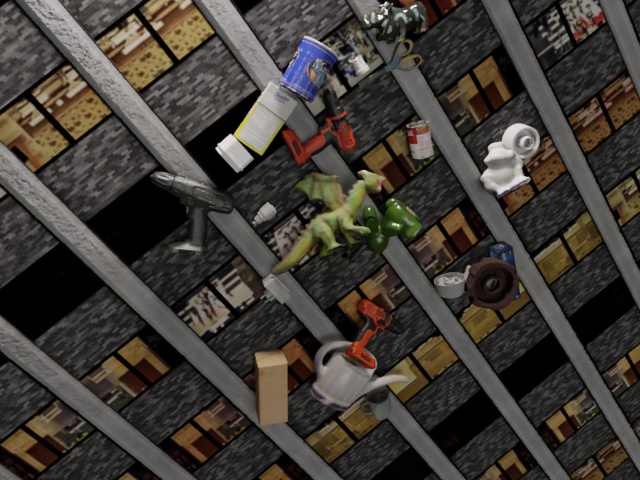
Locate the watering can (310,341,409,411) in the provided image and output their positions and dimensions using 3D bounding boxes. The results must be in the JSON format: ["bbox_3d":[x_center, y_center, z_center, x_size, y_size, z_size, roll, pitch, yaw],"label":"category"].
[{"bbox_3d":[0.113,0.459,1.669,0.345,0.223,0.105,32,6,-21],"label":"watering can"}]

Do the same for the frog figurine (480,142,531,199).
[{"bbox_3d":[0.561,-0.220,1.605,0.136,0.161,0.123,-32,-12,24],"label":"frog figurine"}]

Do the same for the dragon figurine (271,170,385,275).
[{"bbox_3d":[0.004,-0.074,1.479,0.409,0.244,0.122,-22,-7,8],"label":"dragon figurine"}]
